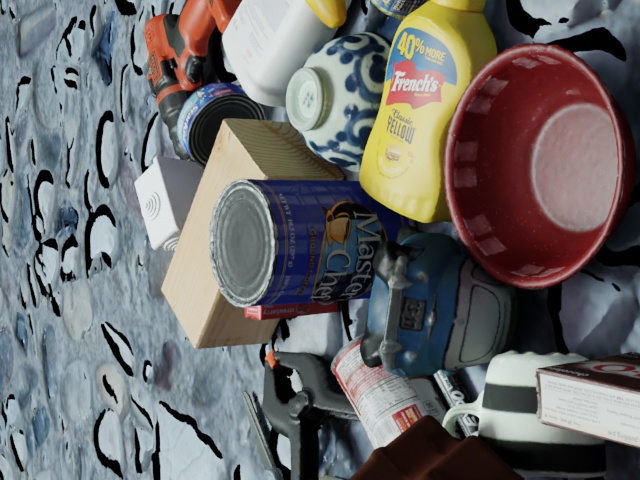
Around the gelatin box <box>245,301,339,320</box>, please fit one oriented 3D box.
[{"bbox_3d":[-0.024,0.031,0.949,0.030,0.089,0.073,4,95,53],"label":"gelatin box"}]

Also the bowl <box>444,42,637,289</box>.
[{"bbox_3d":[0.156,-0.049,0.716,0.162,0.055,0.162,4,95,55],"label":"bowl"}]

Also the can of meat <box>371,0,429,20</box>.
[{"bbox_3d":[0.070,-0.232,0.825,0.084,0.057,0.102,-57,38,44],"label":"can of meat"}]

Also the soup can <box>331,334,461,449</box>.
[{"bbox_3d":[0.060,0.129,0.851,0.069,0.068,0.102,-59,46,38],"label":"soup can"}]

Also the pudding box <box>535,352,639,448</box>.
[{"bbox_3d":[0.198,0.095,0.631,0.114,0.089,0.039,2,94,56],"label":"pudding box"}]

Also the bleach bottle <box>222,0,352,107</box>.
[{"bbox_3d":[0.001,-0.238,0.928,0.251,0.067,0.103,-53,51,39],"label":"bleach bottle"}]

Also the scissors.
[{"bbox_3d":[-0.033,0.236,1.035,0.096,0.016,0.202,-29,68,50],"label":"scissors"}]

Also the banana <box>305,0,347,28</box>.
[{"bbox_3d":[-0.004,-0.271,0.858,0.070,0.037,0.198,12,102,47],"label":"banana"}]

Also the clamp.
[{"bbox_3d":[-0.012,0.163,0.953,0.120,0.039,0.172,-50,35,-2],"label":"clamp"}]

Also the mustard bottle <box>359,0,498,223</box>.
[{"bbox_3d":[0.088,-0.116,0.809,0.096,0.058,0.192,37,121,49],"label":"mustard bottle"}]

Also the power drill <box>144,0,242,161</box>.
[{"bbox_3d":[-0.123,-0.196,1.109,0.188,0.057,0.184,-43,57,47],"label":"power drill"}]

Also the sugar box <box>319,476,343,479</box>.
[{"bbox_3d":[0.045,0.260,0.898,0.177,0.048,0.093,-3,89,56],"label":"sugar box"}]

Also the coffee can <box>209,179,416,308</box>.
[{"bbox_3d":[-0.006,0.001,0.876,0.103,0.140,0.103,3,94,55],"label":"coffee can"}]

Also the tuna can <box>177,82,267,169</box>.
[{"bbox_3d":[-0.097,-0.111,1.052,0.034,0.085,0.086,46,128,46],"label":"tuna can"}]

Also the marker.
[{"bbox_3d":[0.113,0.133,0.818,0.020,0.020,0.121,-56,48,40],"label":"marker"}]

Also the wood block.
[{"bbox_3d":[-0.068,-0.004,1.011,0.091,0.090,0.206,54,132,39],"label":"wood block"}]
